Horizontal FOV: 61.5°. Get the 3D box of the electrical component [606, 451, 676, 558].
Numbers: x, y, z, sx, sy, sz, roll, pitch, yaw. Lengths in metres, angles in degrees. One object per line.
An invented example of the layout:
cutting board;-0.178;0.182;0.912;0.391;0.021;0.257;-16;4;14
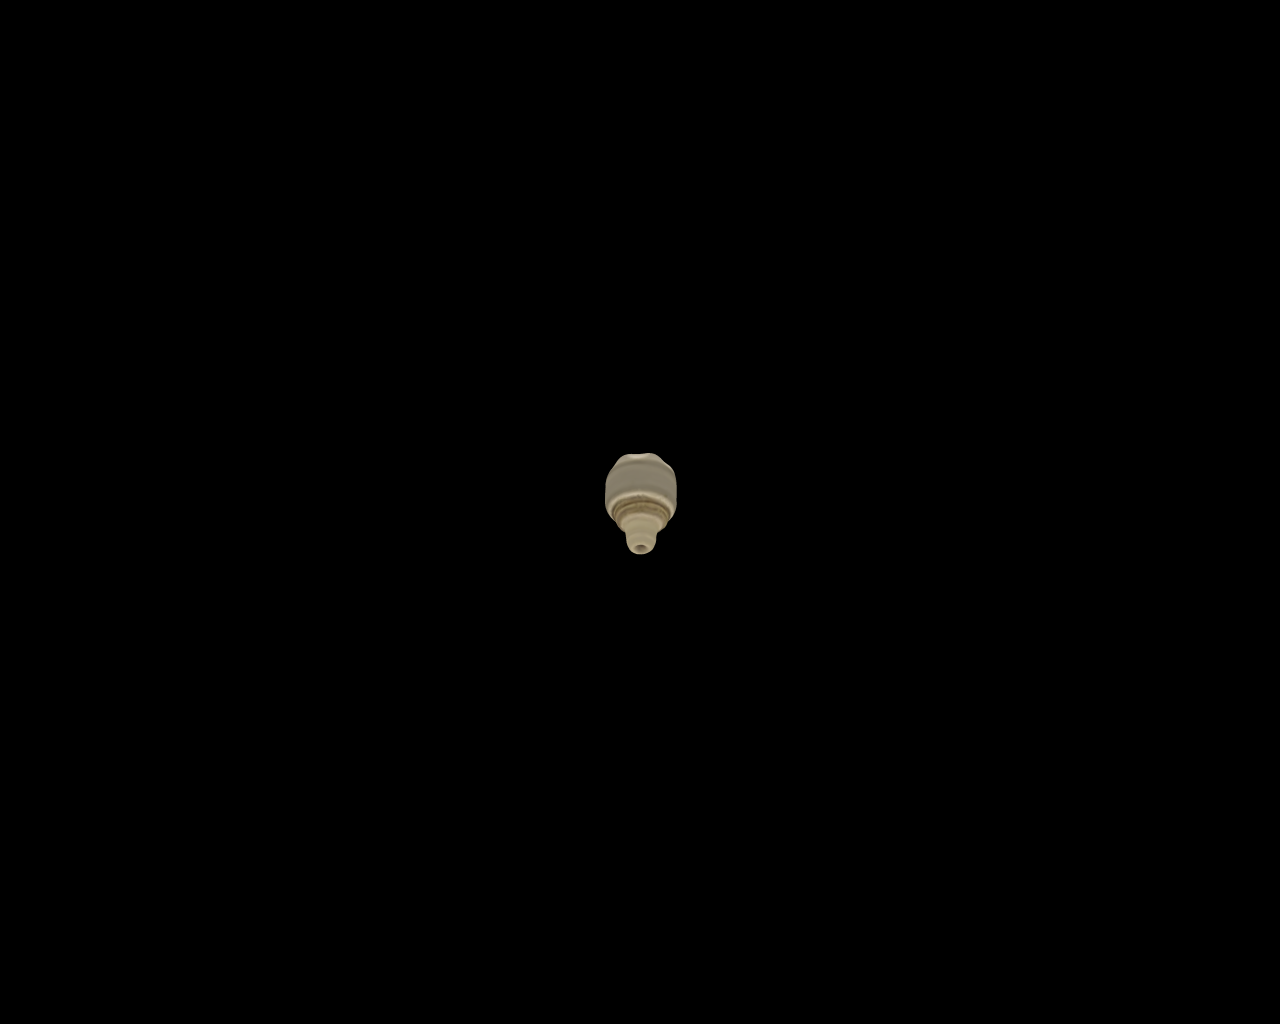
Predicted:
electrical component;0.001;-0.003;0.650;0.043;0.062;0.043;0;-35;0
